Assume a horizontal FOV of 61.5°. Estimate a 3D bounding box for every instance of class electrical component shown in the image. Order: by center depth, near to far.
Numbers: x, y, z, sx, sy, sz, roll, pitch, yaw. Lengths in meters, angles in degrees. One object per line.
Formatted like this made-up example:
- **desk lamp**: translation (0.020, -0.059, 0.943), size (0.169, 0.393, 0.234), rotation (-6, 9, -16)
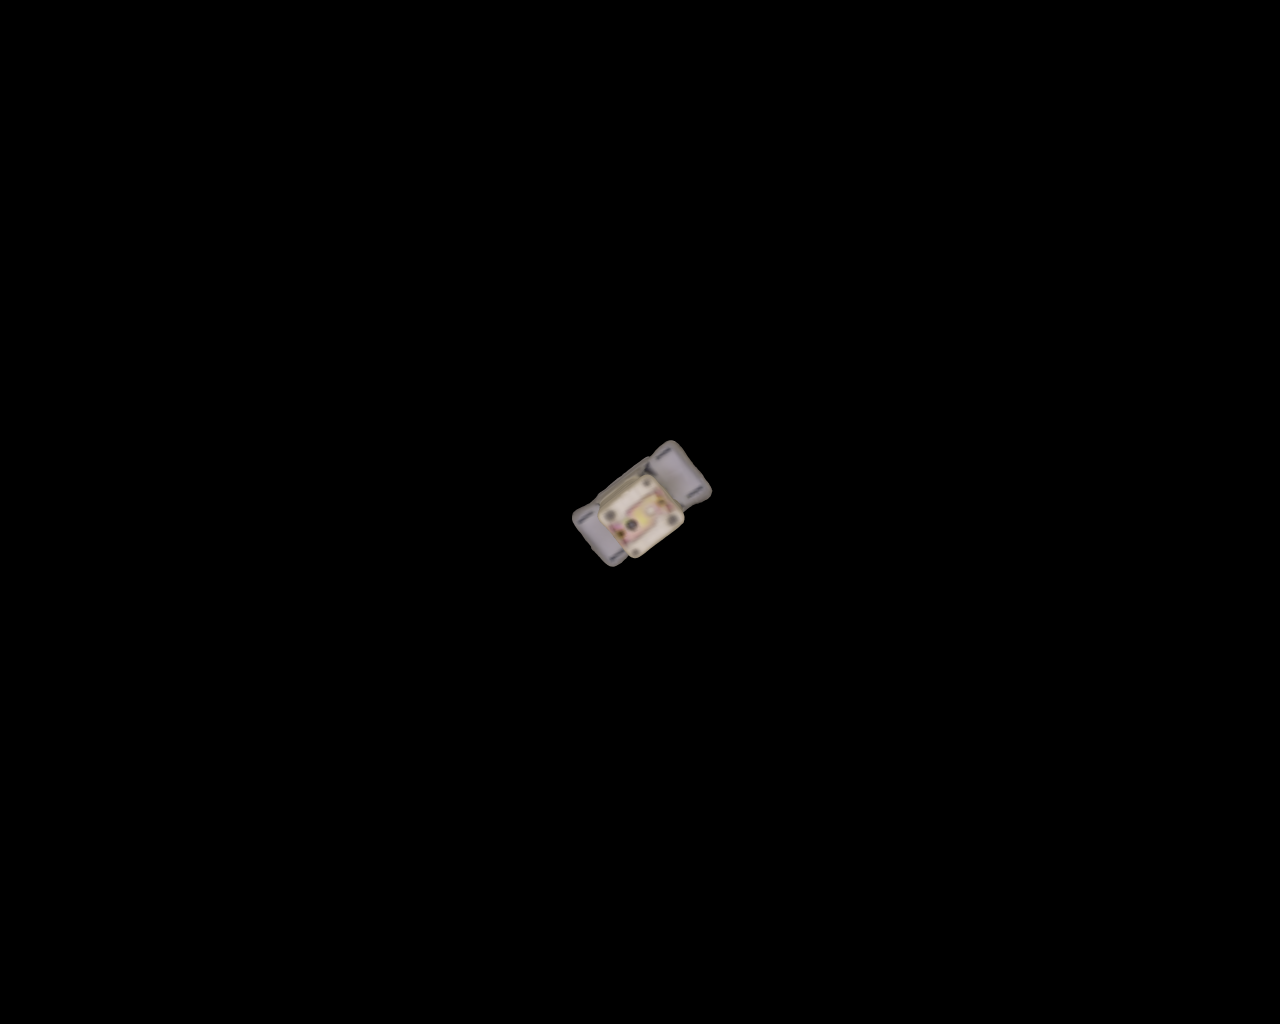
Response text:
- **electrical component**: translation (0.001, -0.003, 0.650), size (0.081, 0.042, 0.064), rotation (-38, 9, 7)
